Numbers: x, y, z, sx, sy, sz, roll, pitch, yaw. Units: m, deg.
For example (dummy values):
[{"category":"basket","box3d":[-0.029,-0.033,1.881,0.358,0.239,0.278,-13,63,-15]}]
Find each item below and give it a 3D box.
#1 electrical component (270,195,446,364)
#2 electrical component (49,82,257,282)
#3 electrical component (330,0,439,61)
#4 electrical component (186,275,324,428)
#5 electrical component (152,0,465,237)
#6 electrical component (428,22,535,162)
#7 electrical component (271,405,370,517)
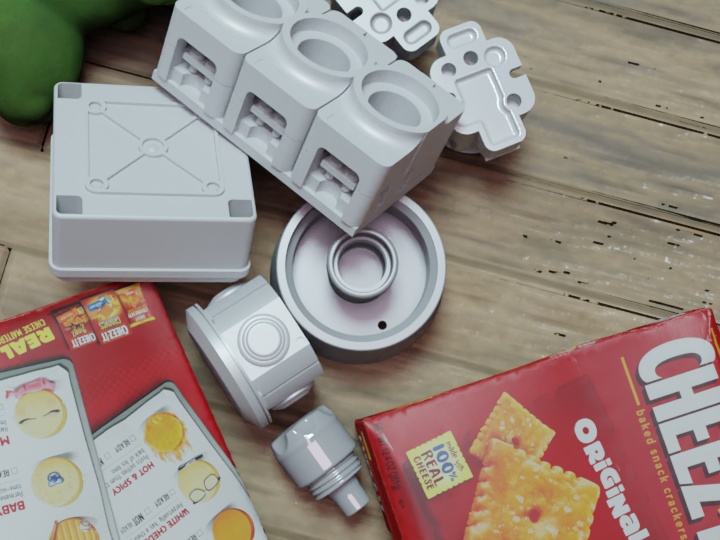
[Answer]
[{"category":"electrical component","box3d":[0.000,0.000,0.635,0.108,0.060,0.108,0,82,-3]},{"category":"electrical component","box3d":[-0.119,-0.050,0.607,0.109,0.056,0.108,0,50,-15]},{"category":"electrical component","box3d":[0.013,-0.160,0.661,0.058,0.057,0.078,-38,86,-8]},{"category":"electrical component","box3d":[-0.061,0.046,0.617,0.051,0.080,0.080,-33,85,-12]},{"category":"electrical component","box3d":[-0.027,-0.103,0.607,0.150,0.061,0.089,39,44,11]},{"category":"electrical component","box3d":[0.070,-0.103,0.656,0.058,0.057,0.078,-22,84,-6]},{"category":"electrical component","box3d":[-0.019,0.114,0.627,0.043,0.043,0.062,-37,87,-8]}]
